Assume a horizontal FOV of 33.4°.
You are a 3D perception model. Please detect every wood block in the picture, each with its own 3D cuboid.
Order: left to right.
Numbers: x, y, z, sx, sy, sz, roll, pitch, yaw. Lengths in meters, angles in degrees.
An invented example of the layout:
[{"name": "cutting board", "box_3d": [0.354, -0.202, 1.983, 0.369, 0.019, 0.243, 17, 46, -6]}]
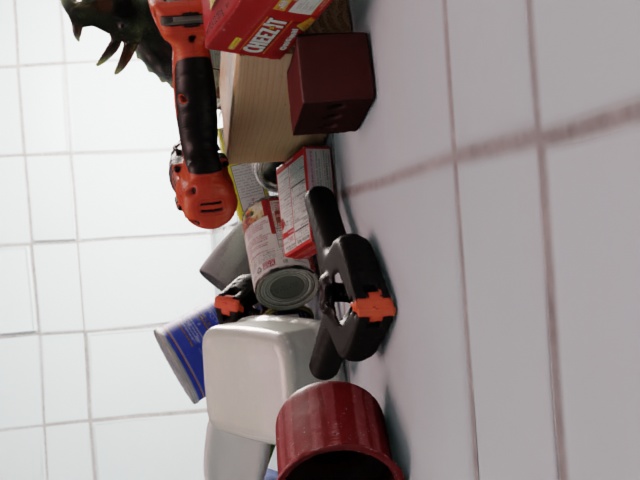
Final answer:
[{"name": "wood block", "box_3d": [-0.035, -0.147, 0.908, 0.206, 0.090, 0.090, 110, 155, -70]}]

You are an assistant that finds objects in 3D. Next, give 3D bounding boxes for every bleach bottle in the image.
[{"name": "bleach bottle", "box_3d": [-0.067, 0.193, 1.214, 0.250, 0.068, 0.102, -54, -26, -73]}]

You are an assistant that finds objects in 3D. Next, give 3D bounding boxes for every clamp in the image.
[{"name": "clamp", "box_3d": [-0.069, 0.090, 1.142, 0.171, 0.039, 0.120, 8, -93, -67]}, {"name": "clamp", "box_3d": [0.017, 0.031, 0.824, 0.210, 0.036, 0.164, 160, 107, -79]}]

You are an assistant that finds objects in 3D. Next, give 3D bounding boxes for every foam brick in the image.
[{"name": "foam brick", "box_3d": [0.007, -0.113, 0.780, 0.078, 0.053, 0.051, 119, 146, -77]}]

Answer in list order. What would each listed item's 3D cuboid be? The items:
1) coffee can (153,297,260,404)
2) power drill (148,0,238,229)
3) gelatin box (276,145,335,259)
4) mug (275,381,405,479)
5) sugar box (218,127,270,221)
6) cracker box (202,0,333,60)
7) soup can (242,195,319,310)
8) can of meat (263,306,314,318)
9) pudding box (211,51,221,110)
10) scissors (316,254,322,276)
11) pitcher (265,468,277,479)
[{"name": "coffee can", "box_3d": [-0.117, 0.120, 1.295, 0.103, 0.140, 0.103, 55, 165, 22]}, {"name": "power drill", "box_3d": [-0.108, -0.118, 0.910, 0.184, 0.057, 0.188, -126, 29, -67]}, {"name": "gelatin box", "box_3d": [-0.011, -0.033, 0.962, 0.073, 0.030, 0.089, 149, 117, -65]}, {"name": "mug", "box_3d": [0.017, 0.163, 0.766, 0.117, 0.093, 0.081, 50, -164, -27]}, {"name": "sugar box", "box_3d": [-0.082, -0.046, 1.303, 0.093, 0.048, 0.176, -107, 6, -57]}, {"name": "cracker box", "box_3d": [-0.032, -0.260, 0.745, 0.164, 0.072, 0.214, -36, 56, 55]}, {"name": "soup can", "box_3d": [-0.041, 0.013, 1.095, 0.068, 0.068, 0.102, 95, 166, -47]}, {"name": "can of meat", "box_3d": [-0.027, 0.131, 1.093, 0.084, 0.057, 0.102, -111, 19, -57]}, {"name": "pudding box", "box_3d": [-0.121, -0.214, 1.372, 0.039, 0.113, 0.090, -23, 67, 49]}, {"name": "scissors", "box_3d": [-0.007, 0.001, 1.029, 0.096, 0.016, 0.202, 111, 154, -65]}, {"name": "pitcher", "box_3d": [-0.050, 0.337, 1.159, 0.243, 0.149, 0.145, 163, 118, -78]}]
